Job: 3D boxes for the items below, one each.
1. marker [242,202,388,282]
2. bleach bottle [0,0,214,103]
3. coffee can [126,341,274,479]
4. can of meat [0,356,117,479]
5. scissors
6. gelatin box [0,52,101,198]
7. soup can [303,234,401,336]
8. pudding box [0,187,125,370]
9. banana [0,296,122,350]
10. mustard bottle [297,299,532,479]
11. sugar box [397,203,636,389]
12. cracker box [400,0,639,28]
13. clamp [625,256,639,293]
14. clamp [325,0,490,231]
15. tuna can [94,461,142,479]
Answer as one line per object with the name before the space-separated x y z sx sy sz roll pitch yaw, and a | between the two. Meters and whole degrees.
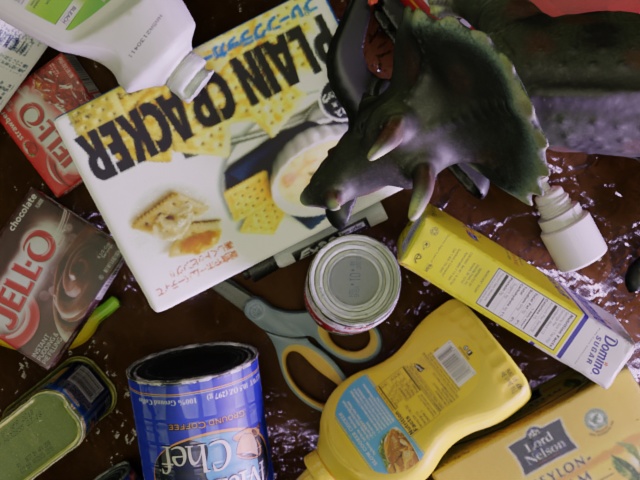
marker | -0.005 0.001 0.828 0.121 0.020 0.020 -25 97 3
bleach bottle | -0.183 -0.174 0.714 0.251 0.068 0.103 38 102 -5
coffee can | -0.089 0.160 0.829 0.103 0.102 0.140 -6 99 6
can of meat | -0.220 0.147 0.848 0.102 0.084 0.057 -38 95 10
scissors | -0.030 0.049 0.848 0.096 0.016 0.202 -38 95 9
gelatin box | -0.199 -0.089 0.830 0.073 0.030 0.089 -34 95 10
soup can | 0.023 0.035 0.788 0.068 0.102 0.068 0 82 -2
pudding box | -0.214 0.030 0.825 0.090 0.039 0.113 33 83 0
banana | -0.262 0.045 0.860 0.198 0.037 0.069 21 81 -1
mustard bottle | 0.059 0.137 0.812 0.191 0.058 0.096 -38 64 1
sugar box | 0.142 0.037 0.791 0.176 0.093 0.048 29 102 -1
cracker box | 0.162 -0.212 0.755 0.214 0.072 0.164 -41 94 11
clamp | 0.321 -0.036 0.790 0.164 0.036 0.210 7 99 5
clamp | 0.040 -0.091 0.740 0.120 0.039 0.171 -22 94 -19
tuna can | -0.177 0.218 0.856 0.086 0.086 0.034 -35 97 10
